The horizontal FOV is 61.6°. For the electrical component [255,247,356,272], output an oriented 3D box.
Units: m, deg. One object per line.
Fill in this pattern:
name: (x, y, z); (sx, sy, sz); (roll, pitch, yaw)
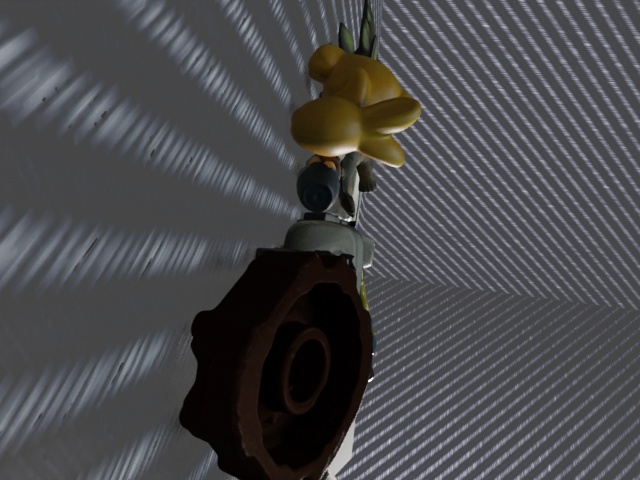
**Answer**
electrical component: (-0.021, 0.065, 0.502); (0.134, 0.058, 0.114); (1, 94, -59)

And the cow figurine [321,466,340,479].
cow figurine: (-0.020, 0.246, 0.542); (0.194, 0.127, 0.085); (58, 25, -30)

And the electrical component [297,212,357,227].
electrical component: (-0.002, -0.002, 0.781); (0.119, 0.048, 0.074); (8, 85, -44)

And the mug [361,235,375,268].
mug: (0.055, 0.033, 1.093); (0.081, 0.107, 0.109); (-56, 150, -73)

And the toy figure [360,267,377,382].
toy figure: (0.031, 0.101, 0.721); (0.089, 0.082, 0.180); (41, 37, -85)

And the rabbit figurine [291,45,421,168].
rabbit figurine: (0.034, -0.144, 0.650); (0.173, 0.162, 0.121); (-45, 157, -51)

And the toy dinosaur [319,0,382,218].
toy dinosaur: (0.064, -0.248, 0.902); (0.198, 0.105, 0.471); (79, 14, -59)

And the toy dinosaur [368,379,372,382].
toy dinosaur: (0.029, 0.312, 1.176); (0.405, 0.131, 0.191); (-68, 152, -49)

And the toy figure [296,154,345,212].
toy figure: (0.003, -0.086, 0.723); (0.057, 0.064, 0.154); (54, 18, -18)

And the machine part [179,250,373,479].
machine part: (-0.023, 0.095, 0.403); (0.179, 0.056, 0.179); (-13, 106, -55)

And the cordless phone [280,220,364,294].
cordless phone: (-0.024, 0.047, 0.599); (0.184, 0.089, 0.146); (8, 90, -65)

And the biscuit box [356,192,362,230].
biscuit box: (0.053, -0.037, 1.191); (0.059, 0.063, 0.202); (6, 91, -83)
